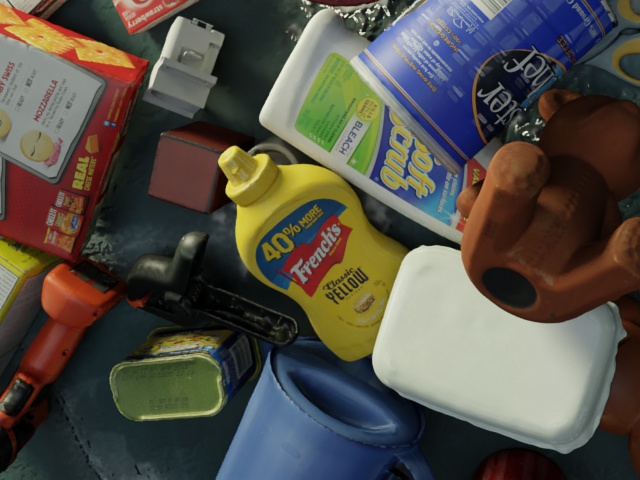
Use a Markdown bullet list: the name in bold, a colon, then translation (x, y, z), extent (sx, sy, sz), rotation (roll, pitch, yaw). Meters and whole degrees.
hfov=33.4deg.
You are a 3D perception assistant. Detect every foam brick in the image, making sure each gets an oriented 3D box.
- **foam brick**: translation (-0.090, -0.058, 0.826), extent (0.051, 0.078, 0.053), rotation (18, 106, 11)

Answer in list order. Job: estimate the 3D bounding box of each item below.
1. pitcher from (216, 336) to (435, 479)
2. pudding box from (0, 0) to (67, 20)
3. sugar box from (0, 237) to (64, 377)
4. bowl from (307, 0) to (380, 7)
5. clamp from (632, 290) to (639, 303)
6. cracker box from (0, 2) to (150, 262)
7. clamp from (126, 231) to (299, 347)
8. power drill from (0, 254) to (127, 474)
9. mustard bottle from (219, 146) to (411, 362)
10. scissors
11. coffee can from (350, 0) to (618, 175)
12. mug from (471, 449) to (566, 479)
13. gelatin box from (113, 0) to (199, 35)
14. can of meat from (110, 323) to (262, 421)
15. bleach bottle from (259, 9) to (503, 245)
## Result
- **pitcher**: translation (-0.018, 0.212, 0.847), extent (0.145, 0.149, 0.243), rotation (20, 114, -13)
- **pudding box**: translation (-0.265, -0.216, 0.854), extent (0.090, 0.039, 0.113), rotation (-36, 91, 22)
- **sugar box**: translation (-0.280, 0.071, 0.903), extent (0.048, 0.093, 0.176), rotation (38, 110, 3)
- **bowl**: translation (0.013, -0.246, 0.745), extent (0.162, 0.055, 0.162), rotation (-2, 105, -8)
- **clamp**: translation (0.340, 0.046, 0.756), extent (0.165, 0.036, 0.210), rotation (-43, 90, 21)
- **cracker box**: translation (-0.262, -0.099, 0.838), extent (0.213, 0.072, 0.164), rotation (21, 114, -5)
- **clamp**: translation (-0.093, 0.046, 0.837), extent (0.120, 0.039, 0.172), rotation (47, 154, -17)
- **power drill**: translation (-0.235, 0.108, 0.863), extent (0.057, 0.184, 0.188), rotation (34, 101, -5)
- **mustard bottle**: translation (-0.005, 0.001, 0.790), extent (0.096, 0.058, 0.191), rotation (-39, 116, 12)
- **scissors**: translation (0.179, -0.152, 0.760), extent (0.202, 0.016, 0.096), rotation (8, 105, 13)
- **coffee can**: translation (0.104, -0.126, 0.691), extent (0.140, 0.102, 0.103), rotation (-43, 90, 9)
- **mug**: translation (0.144, 0.223, 0.831), extent (0.093, 0.081, 0.117), rotation (43, 110, 1)
- **gelatin box**: translation (-0.123, -0.211, 0.820), extent (0.089, 0.030, 0.073), rotation (-25, 97, 20)
- **can of meat**: translation (-0.109, 0.107, 0.870), extent (0.102, 0.083, 0.057), rotation (-8, 101, 17)
- **bleach bottle**: translation (0.085, -0.064, 0.786), extent (0.251, 0.068, 0.103), rotation (31, 109, 3)
